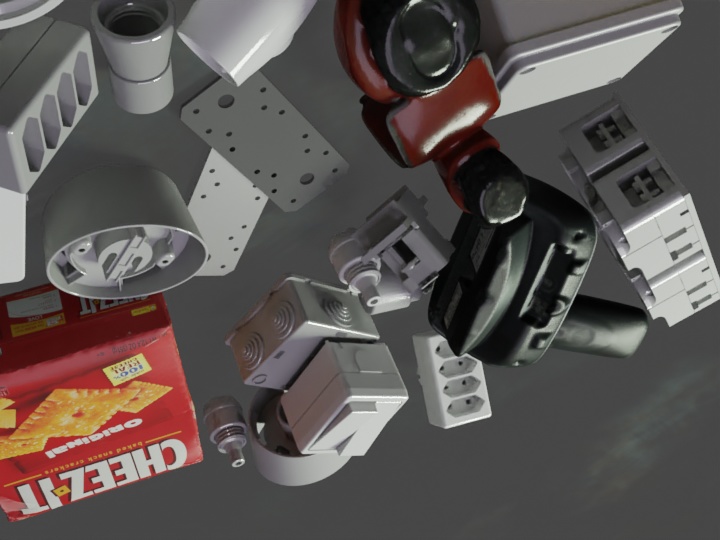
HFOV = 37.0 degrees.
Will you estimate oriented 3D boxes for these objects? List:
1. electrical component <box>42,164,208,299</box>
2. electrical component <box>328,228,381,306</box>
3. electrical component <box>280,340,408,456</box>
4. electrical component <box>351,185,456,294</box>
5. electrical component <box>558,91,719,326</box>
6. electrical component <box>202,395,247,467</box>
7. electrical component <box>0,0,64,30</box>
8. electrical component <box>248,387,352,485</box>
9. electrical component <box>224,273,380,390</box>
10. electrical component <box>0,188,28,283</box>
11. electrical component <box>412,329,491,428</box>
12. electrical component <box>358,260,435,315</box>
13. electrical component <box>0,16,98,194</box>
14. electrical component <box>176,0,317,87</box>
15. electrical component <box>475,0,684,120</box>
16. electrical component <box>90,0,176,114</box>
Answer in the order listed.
[{"bbox_3d":[-0.151,-0.018,0.682,0.099,0.064,0.099,-16,145,-12],"label":"electrical component"},{"bbox_3d":[0.000,0.000,0.802,0.035,0.061,0.035,-16,146,-11],"label":"electrical component"},{"bbox_3d":[-0.015,0.108,0.851,0.062,0.061,0.096,6,136,-37],"label":"electrical component"},{"bbox_3d":[0.034,-0.021,0.781,0.042,0.063,0.081,-39,-174,23],"label":"electrical component"},{"bbox_3d":[0.220,-0.039,0.845,0.060,0.105,0.186,-31,146,10],"label":"electrical component"},{"bbox_3d":[-0.113,0.140,0.924,0.035,0.061,0.035,-16,146,-11],"label":"electrical component"},{"bbox_3d":[-0.172,-0.157,0.481,0.108,0.060,0.108,-16,145,-12],"label":"electrical component"},{"bbox_3d":[-0.049,0.136,0.930,0.099,0.099,0.064,-18,140,-9],"label":"electrical component"},{"bbox_3d":[-0.045,0.054,0.861,0.100,0.048,0.100,15,130,-43],"label":"electrical component"},{"bbox_3d":[-0.242,-0.034,0.618,0.100,0.048,0.099,-7,143,-23],"label":"electrical component"},{"bbox_3d":[0.076,0.094,0.976,0.047,0.083,0.076,-12,-177,-18],"label":"electrical component"},{"bbox_3d":[0.033,0.010,0.855,0.078,0.040,0.040,-12,144,-18],"label":"electrical component"},{"bbox_3d":[-0.190,-0.092,0.557,0.076,0.083,0.047,17,143,7],"label":"electrical component"},{"bbox_3d":[-0.055,-0.139,0.587,0.077,0.043,0.079,-49,176,-3],"label":"electrical component"},{"bbox_3d":[0.120,-0.143,0.651,0.109,0.056,0.108,-18,174,-10],"label":"electrical component"},{"bbox_3d":[-0.121,-0.117,0.587,0.044,0.044,0.065,-14,150,-14],"label":"electrical component"}]
